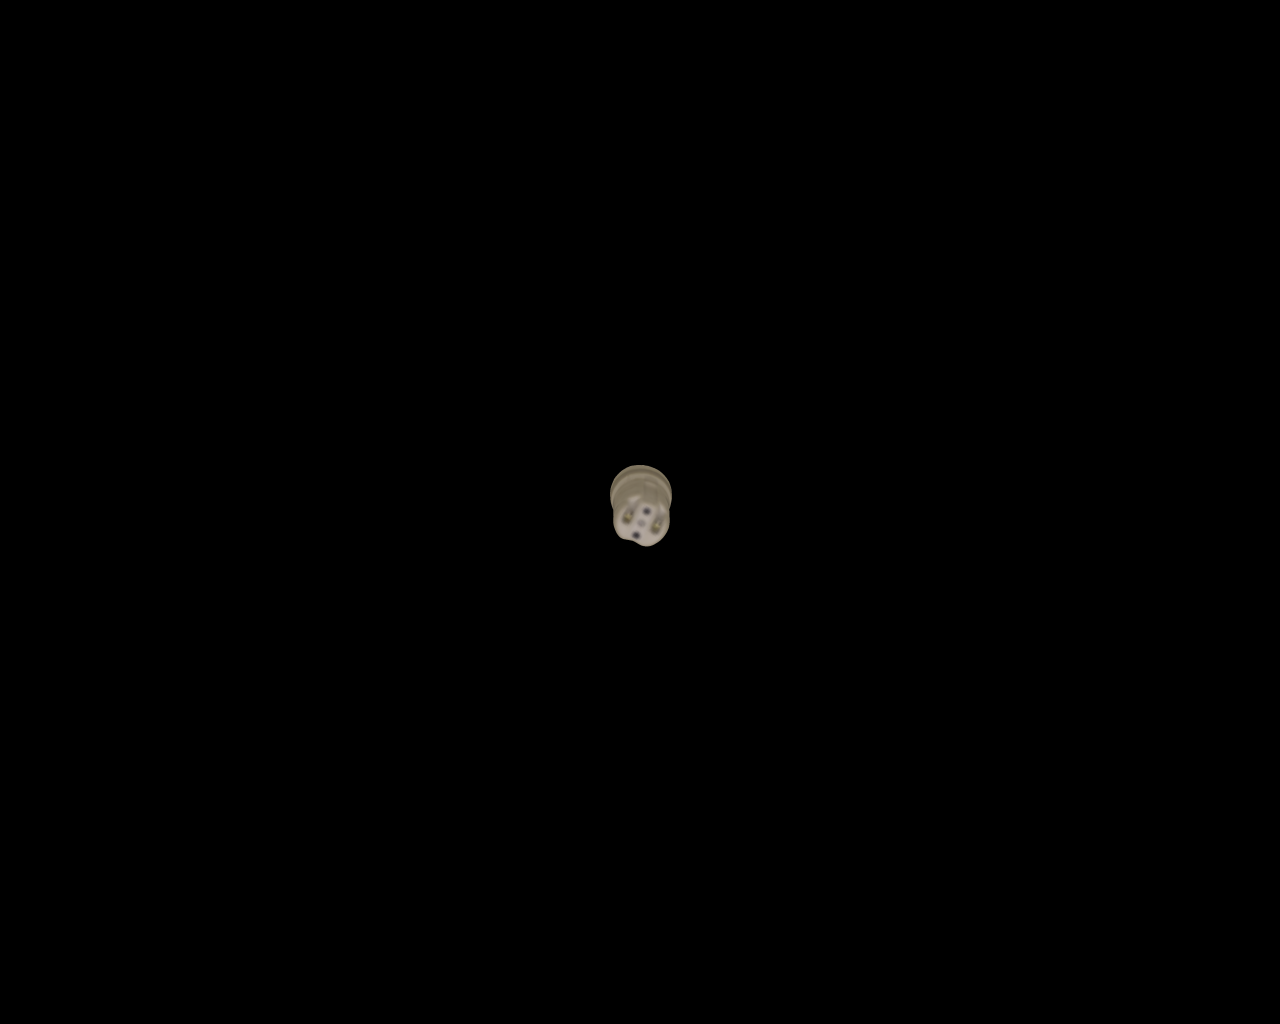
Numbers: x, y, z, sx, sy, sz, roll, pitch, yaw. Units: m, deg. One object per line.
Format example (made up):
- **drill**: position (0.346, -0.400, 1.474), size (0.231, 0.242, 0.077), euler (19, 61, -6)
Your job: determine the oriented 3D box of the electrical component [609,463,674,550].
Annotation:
- **electrical component**: position (0.001, -0.003, 0.650), size (0.040, 0.040, 0.046), euler (0, 27, 0)
